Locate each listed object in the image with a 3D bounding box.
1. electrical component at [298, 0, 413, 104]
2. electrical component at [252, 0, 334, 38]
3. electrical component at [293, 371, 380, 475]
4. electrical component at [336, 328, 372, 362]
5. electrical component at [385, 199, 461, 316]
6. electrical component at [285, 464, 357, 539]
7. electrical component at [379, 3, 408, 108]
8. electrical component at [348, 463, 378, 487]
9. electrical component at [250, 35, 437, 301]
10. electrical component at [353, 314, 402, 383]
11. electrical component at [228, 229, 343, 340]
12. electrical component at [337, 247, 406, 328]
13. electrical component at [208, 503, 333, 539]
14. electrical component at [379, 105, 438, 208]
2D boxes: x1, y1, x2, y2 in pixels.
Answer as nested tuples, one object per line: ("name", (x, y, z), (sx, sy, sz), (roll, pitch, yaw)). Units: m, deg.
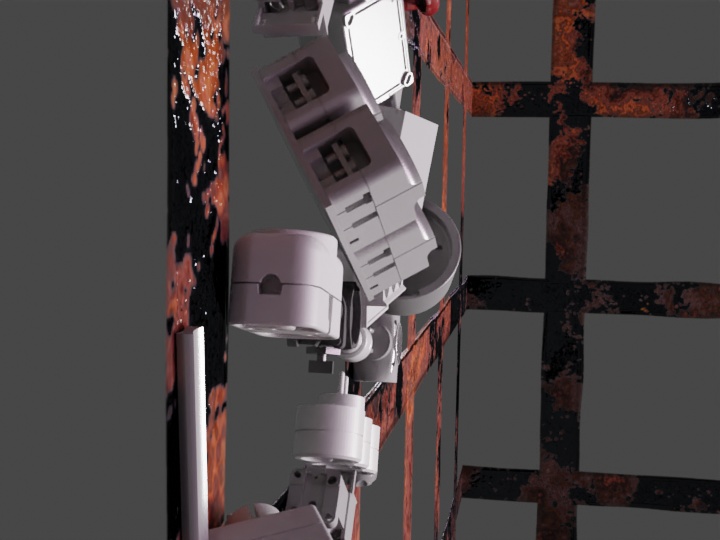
("electrical component", (-0.008, -0.171, 0.779), (0.062, 0.061, 0.096), (-37, 135, -32))
("electrical component", (-0.042, -0.184, 0.669), (0.063, 0.042, 0.081), (80, 14, -47))
("electrical component", (-0.016, 0.118, 0.850), (0.138, 0.052, 0.073), (62, 31, -72))
("electrical component", (-0.010, 0.060, 0.931), (0.061, 0.035, 0.035), (47, 45, -74))
("electrical component", (0.039, -0.009, 1.010), (0.060, 0.108, 0.108), (87, 9, -64))
("electrical component", (-0.030, 0.182, 0.811), (0.063, 0.042, 0.081), (77, 17, -52))
("electrical component", (0.012, -0.203, 0.971), (0.099, 0.048, 0.099), (80, 15, -51))
("electrical component", (-0.002, 0.168, 1.002), (0.035, 0.035, 0.061), (-47, 135, -76))
("electrical component", (-0.004, -0.063, 0.723), (0.105, 0.060, 0.186), (61, -1, 20))
("electrical component", (0.014, 0.070, 1.049), (0.079, 0.044, 0.077), (37, 55, -79))
("electrical component", (-0.043, 0.009, 0.657), (0.095, 0.054, 0.059), (43, 49, -78))
("electrical component", (0.000, 0.000, 0.891), (0.121, 0.063, 0.078), (-28, 120, -79))
("electrical component", (-0.055, 0.157, 0.604), (0.076, 0.066, 0.047), (-132, -145, -60))
("electrical component", (0.016, -0.091, 0.919), (0.150, 0.062, 0.089), (-13, 115, -76))
